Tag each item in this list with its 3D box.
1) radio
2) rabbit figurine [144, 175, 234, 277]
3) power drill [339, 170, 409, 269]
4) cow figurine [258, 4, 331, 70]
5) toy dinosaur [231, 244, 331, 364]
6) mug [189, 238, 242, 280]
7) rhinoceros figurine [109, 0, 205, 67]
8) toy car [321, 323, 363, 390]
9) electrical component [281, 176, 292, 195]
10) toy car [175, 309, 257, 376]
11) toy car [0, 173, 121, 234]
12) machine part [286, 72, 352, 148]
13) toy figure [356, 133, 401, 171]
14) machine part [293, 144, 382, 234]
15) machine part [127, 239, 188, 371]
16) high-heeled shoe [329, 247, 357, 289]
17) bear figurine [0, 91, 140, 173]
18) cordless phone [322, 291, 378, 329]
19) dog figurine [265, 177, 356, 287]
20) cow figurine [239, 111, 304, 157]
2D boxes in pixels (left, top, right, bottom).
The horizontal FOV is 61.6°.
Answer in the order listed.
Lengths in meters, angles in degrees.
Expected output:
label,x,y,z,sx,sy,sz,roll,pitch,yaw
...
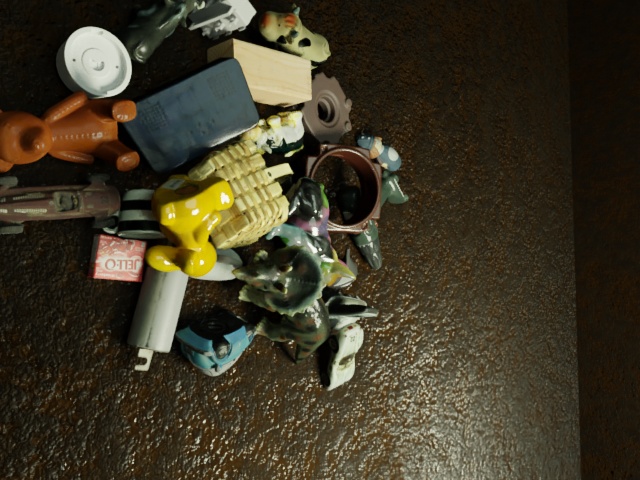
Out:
label,x,y,z,sx,sy,sz,roll,pitch,yaw
radio,-0.230,-0.221,0.957,0.230,0.073,0.131,-31,116,-14
rabbit figurine,-0.212,-0.005,0.893,0.162,0.122,0.173,-74,166,-54
power drill,0.146,-0.067,1.412,0.207,0.086,0.231,-45,119,-27
cow figurine,-0.054,-0.432,1.160,0.195,0.127,0.085,10,80,-48
toy dinosaur,-0.044,0.146,1.084,0.131,0.192,0.404,-52,135,-27
mug,-0.195,0.040,1.036,0.107,0.110,0.081,24,66,-57
rhinoceros figurine,-0.282,-0.386,0.936,0.073,0.112,0.190,49,65,-32
toy car,0.053,0.280,1.278,0.073,0.056,0.201,-17,132,-36
electrical component,-0.082,-0.126,1.167,0.021,0.094,0.063,-72,158,-84
toy car,-0.202,0.204,1.038,0.161,0.109,0.102,-17,126,-56
toy car,-0.411,-0.058,0.831,0.202,0.053,0.089,-6,97,-39
machine part,0.002,-0.304,1.269,0.179,0.056,0.179,0,90,-45
toy figure,0.158,-0.238,1.433,0.154,0.058,0.064,30,31,-40
machine part,0.042,-0.117,1.245,0.201,0.087,0.201,2,89,-24
machine part,-0.285,0.110,0.957,0.079,0.079,0.243,21,74,-44
high-heeled shoe,-0.017,0.094,1.266,0.249,0.086,0.145,-20,143,-23
bear figurine,-0.393,-0.158,0.810,0.196,0.132,0.120,-24,128,-50
cordless phone,0.077,0.165,1.257,0.146,0.184,0.088,18,73,-44
dog figurine,-0.002,-0.003,1.136,0.219,0.108,0.191,36,93,-17
cow figurine,-0.103,-0.217,1.156,0.167,0.068,0.098,-30,117,-41
